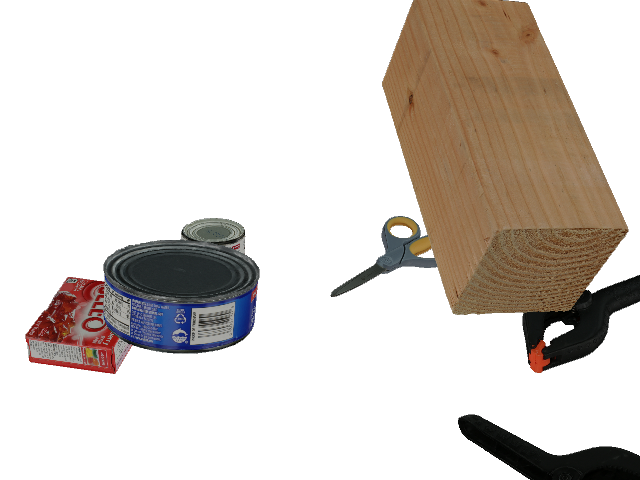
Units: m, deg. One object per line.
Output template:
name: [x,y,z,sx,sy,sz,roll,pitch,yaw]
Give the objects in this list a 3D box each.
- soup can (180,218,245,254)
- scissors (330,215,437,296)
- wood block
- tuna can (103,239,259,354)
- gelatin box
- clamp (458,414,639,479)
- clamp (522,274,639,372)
soup can: [-0.113,0.035,1.126,0.068,0.102,0.068,2,23,-1]
scissors: [0.066,0.014,1.199,0.201,0.016,0.096,-13,42,-35]
wood block: [0.115,-0.061,0.719,0.090,0.206,0.091,-1,-37,-17]
tuna can: [-0.077,0.030,0.593,0.086,0.034,0.086,5,20,-2]
gelatin box: [-0.185,0.066,0.863,0.073,0.030,0.089,7,32,10]
clamp: [0.195,0.214,0.873,0.210,0.036,0.164,3,38,24]
clamp: [0.241,0.056,1.031,0.171,0.039,0.120,-36,42,-28]
